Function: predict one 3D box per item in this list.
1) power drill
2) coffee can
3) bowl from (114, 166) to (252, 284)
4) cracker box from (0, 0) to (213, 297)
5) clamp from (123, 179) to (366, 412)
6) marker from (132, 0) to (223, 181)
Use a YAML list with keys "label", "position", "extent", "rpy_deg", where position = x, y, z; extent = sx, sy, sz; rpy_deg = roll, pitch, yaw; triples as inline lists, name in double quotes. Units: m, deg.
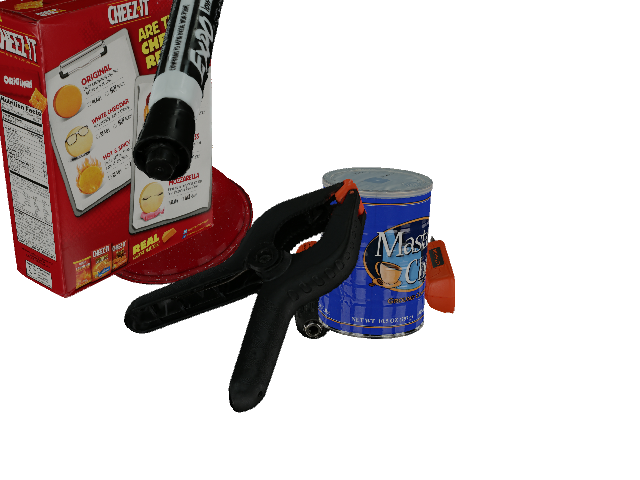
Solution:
- label: "power drill"
  position: [0.058, 0.052, 1.234]
  extent: [0.187, 0.057, 0.184]
  rpy_deg: [-2, 28, 0]
- label: "coffee can"
  position: [0.051, 0.009, 1.008]
  extent: [0.103, 0.140, 0.103]
  rpy_deg: [2, 16, -1]
- label: "bowl"
  position: [-0.150, -0.033, 1.041]
  extent: [0.162, 0.162, 0.055]
  rpy_deg: [-6, -46, 6]
- label: "cracker box"
  position: [-0.161, -0.087, 0.816]
  extent: [0.072, 0.214, 0.163]
  rpy_deg: [21, 33, 33]
- label: "clamp"
  position: [-0.028, 0.030, 0.667]
  extent: [0.120, 0.171, 0.039]
  rpy_deg: [43, -16, 36]
- label: "marker"
  position: [-0.048, -0.064, 0.377]
  extent: [0.020, 0.020, 0.121]
  rpy_deg: [0, 44, 3]
